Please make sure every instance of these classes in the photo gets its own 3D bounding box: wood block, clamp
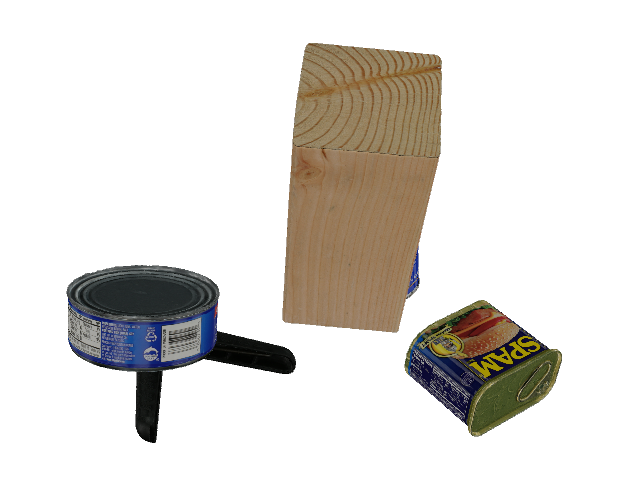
[{"bbox_3d":[0.024,-0.029,0.743,0.091,0.090,0.206,6,-36,0],"label":"wood block"},{"bbox_3d":[-0.135,0.092,0.995,0.164,0.036,0.210,-17,40,-30],"label":"clamp"}]

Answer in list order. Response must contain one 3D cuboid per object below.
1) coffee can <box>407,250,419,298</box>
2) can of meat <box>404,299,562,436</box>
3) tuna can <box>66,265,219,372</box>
[{"bbox_3d":[0.043,-0.020,1.020,0.103,0.140,0.103,-3,28,1],"label":"coffee can"},{"bbox_3d":[0.133,0.102,0.882,0.101,0.057,0.084,-21,43,-32],"label":"can of meat"},{"bbox_3d":[-0.101,0.043,0.609,0.086,0.034,0.086,3,17,-1],"label":"tuna can"}]
